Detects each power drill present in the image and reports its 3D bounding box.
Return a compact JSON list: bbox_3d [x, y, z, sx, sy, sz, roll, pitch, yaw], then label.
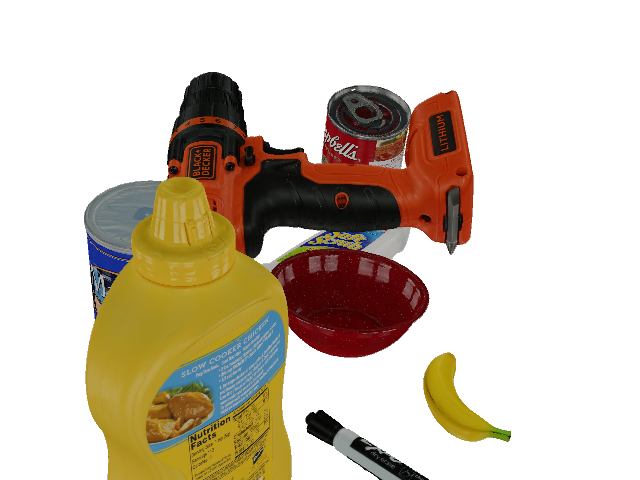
[{"bbox_3d":[-0.004,-0.050,0.669,0.187,0.057,0.184,-5,44,2],"label":"power drill"}]

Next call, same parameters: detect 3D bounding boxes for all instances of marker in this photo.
[{"bbox_3d":[0.038,0.151,0.731,0.121,0.020,0.020,29,15,30],"label":"marker"}]

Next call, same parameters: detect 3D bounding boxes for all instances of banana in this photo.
[{"bbox_3d":[0.158,0.189,1.276,0.069,0.037,0.198,10,21,-18],"label":"banana"}]

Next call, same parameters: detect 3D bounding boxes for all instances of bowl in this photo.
[{"bbox_3d":[0.026,0.069,1.071,0.162,0.055,0.162,4,28,-2],"label":"bowl"}]

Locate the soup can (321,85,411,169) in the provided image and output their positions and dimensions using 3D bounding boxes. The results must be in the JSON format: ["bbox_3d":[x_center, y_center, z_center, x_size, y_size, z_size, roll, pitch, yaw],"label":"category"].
[{"bbox_3d":[0.035,-0.068,0.885,0.068,0.102,0.068,3,45,-4],"label":"soup can"}]

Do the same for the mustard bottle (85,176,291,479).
[{"bbox_3d":[-0.054,0.060,0.456,0.058,0.192,0.096,28,41,34],"label":"mustard bottle"}]

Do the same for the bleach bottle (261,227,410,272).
[{"bbox_3d":[0.029,0.015,1.315,0.103,0.068,0.250,18,36,29],"label":"bleach bottle"}]

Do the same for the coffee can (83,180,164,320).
[{"bbox_3d":[-0.146,0.034,0.916,0.103,0.140,0.103,2,35,-2],"label":"coffee can"}]
